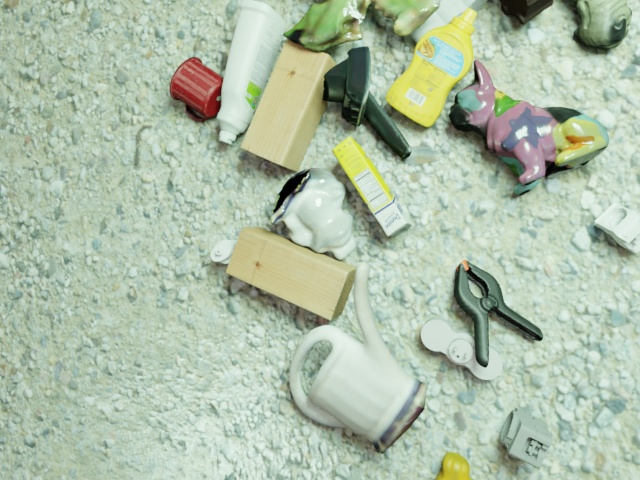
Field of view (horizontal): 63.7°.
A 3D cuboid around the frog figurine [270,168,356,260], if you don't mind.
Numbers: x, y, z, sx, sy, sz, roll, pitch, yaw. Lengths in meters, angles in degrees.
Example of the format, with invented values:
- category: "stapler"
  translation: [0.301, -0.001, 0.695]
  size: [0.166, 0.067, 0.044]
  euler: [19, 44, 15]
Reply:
- category: "frog figurine"
  translation: [0.003, -0.046, 0.917]
  size: [0.158, 0.124, 0.137]
  euler: [34, 89, -22]

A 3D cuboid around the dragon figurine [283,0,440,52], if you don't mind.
- category: "dragon figurine"
  translation: [0.007, -0.441, 0.881]
  size: [0.411, 0.120, 0.245]
  euler: [14, 76, 15]

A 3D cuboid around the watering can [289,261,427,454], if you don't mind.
- category: "watering can"
  translation: [0.072, 0.208, 0.829]
  size: [0.225, 0.106, 0.340]
  euler: [32, 125, 9]
